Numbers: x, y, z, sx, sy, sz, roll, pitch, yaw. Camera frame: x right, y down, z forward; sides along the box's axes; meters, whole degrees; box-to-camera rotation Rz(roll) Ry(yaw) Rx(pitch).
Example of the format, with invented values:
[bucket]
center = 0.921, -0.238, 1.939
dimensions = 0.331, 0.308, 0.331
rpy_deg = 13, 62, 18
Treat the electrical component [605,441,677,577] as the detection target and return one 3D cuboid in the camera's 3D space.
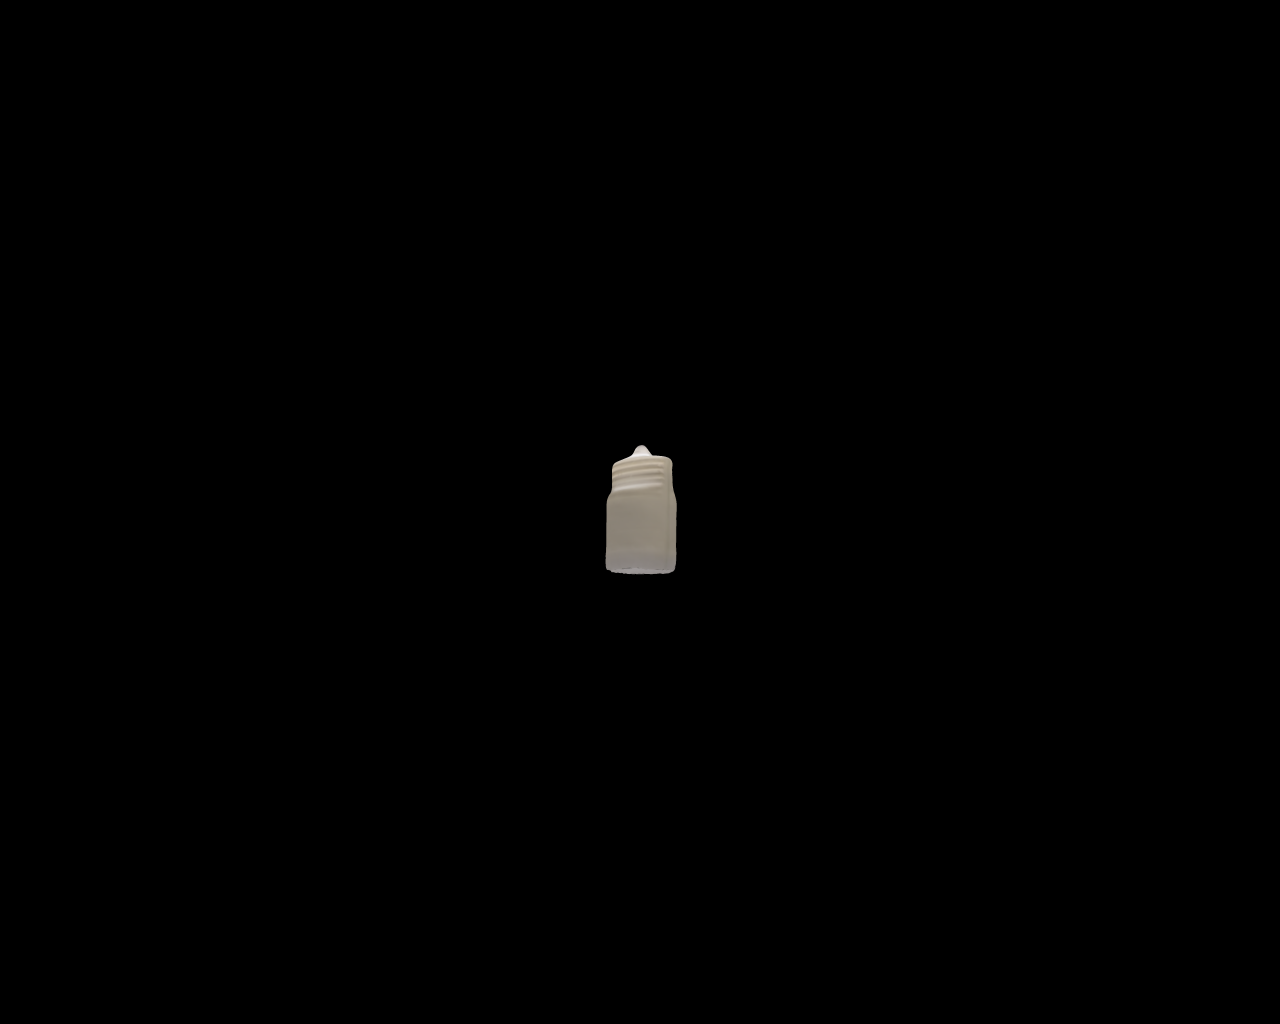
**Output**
[electrical component]
center = 0.001, -0.003, 0.650
dimensions = 0.043, 0.081, 0.043
rpy_deg = 0, -9, 0
